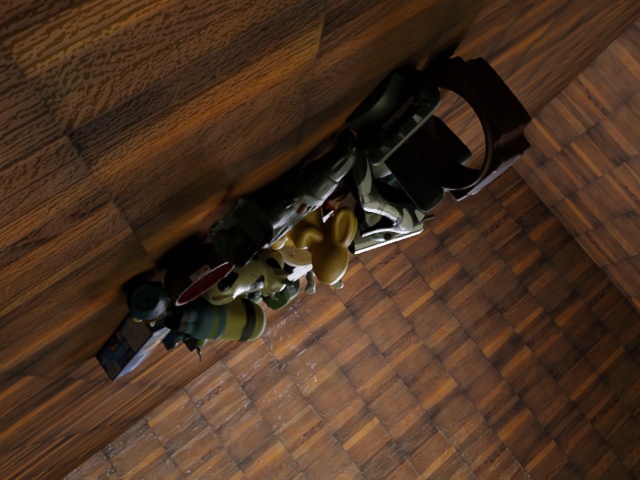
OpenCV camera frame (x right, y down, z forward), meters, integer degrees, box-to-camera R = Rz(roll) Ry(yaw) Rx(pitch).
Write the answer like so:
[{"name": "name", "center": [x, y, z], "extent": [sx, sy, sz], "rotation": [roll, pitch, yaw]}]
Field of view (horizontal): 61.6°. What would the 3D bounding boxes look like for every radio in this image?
[{"name": "radio", "center": [0.220, -0.164, 1.224], "extent": [0.073, 0.131, 0.229], "rotation": [-32, 170, -40]}]

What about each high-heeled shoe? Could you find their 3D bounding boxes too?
[{"name": "high-heeled shoe", "center": [0.118, -0.100, 0.931], "extent": [0.145, 0.086, 0.248], "rotation": [-24, 134, -9]}]

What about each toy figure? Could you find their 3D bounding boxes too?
[{"name": "toy figure", "center": [-0.263, 0.096, 0.834], "extent": [0.064, 0.058, 0.154], "rotation": [-29, 175, -17]}, {"name": "toy figure", "center": [-0.179, 0.143, 0.952], "extent": [0.180, 0.089, 0.082], "rotation": [9, 129, -48]}]

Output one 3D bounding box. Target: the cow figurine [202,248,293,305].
[{"name": "cow figurine", "center": [-0.132, 0.060, 0.954], "extent": [0.085, 0.127, 0.195], "rotation": [-40, 170, 36]}]

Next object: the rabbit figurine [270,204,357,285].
[{"name": "rabbit figurine", "center": [-0.002, -0.003, 1.012], "extent": [0.162, 0.173, 0.122], "rotation": [-34, 168, 3]}]

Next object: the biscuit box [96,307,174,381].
[{"name": "biscuit box", "center": [-0.337, 0.183, 0.980], "extent": [0.202, 0.059, 0.063], "rotation": [-44, 170, 36]}]

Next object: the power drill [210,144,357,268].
[{"name": "power drill", "center": [-0.059, -0.053, 0.805], "extent": [0.232, 0.086, 0.207], "rotation": [-39, -174, 32]}]

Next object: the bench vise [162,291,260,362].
[{"name": "bench vise", "center": [-0.215, 0.145, 1.098], "extent": [0.241, 0.129, 0.223], "rotation": [-28, 168, -16]}]

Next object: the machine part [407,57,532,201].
[{"name": "machine part", "center": [0.231, -0.183, 0.901], "extent": [0.087, 0.201, 0.201], "rotation": [-30, 170, -30]}]

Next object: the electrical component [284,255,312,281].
[{"name": "electrical component", "center": [-0.045, 0.038, 1.206], "extent": [0.134, 0.058, 0.114], "rotation": [-34, 164, -15]}]

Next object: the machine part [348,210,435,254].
[{"name": "machine part", "center": [0.139, -0.028, 1.196], "extent": [0.243, 0.079, 0.079], "rotation": [-18, 168, -10]}]

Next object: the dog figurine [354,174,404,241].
[{"name": "dog figurine", "center": [0.133, -0.094, 1.127], "extent": [0.191, 0.108, 0.219], "rotation": [-52, -168, 1]}]

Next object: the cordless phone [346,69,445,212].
[{"name": "cordless phone", "center": [0.142, -0.145, 0.797], "extent": [0.146, 0.184, 0.088], "rotation": [-42, 166, 30]}]

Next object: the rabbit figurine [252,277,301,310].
[{"name": "rabbit figurine", "center": [-0.145, 0.113, 1.376], "extent": [0.170, 0.121, 0.159], "rotation": [-22, -173, 24]}]

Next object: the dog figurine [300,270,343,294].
[{"name": "dog figurine", "center": [-0.009, 0.020, 1.400], "extent": [0.121, 0.191, 0.172], "rotation": [-4, 134, -4]}]

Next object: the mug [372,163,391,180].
[{"name": "mug", "center": [0.098, -0.150, 0.997], "extent": [0.107, 0.080, 0.109], "rotation": [-32, -175, 34]}]

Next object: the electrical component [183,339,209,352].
[{"name": "electrical component", "center": [-0.313, 0.231, 1.311], "extent": [0.048, 0.075, 0.119], "rotation": [-40, 178, 3]}]
